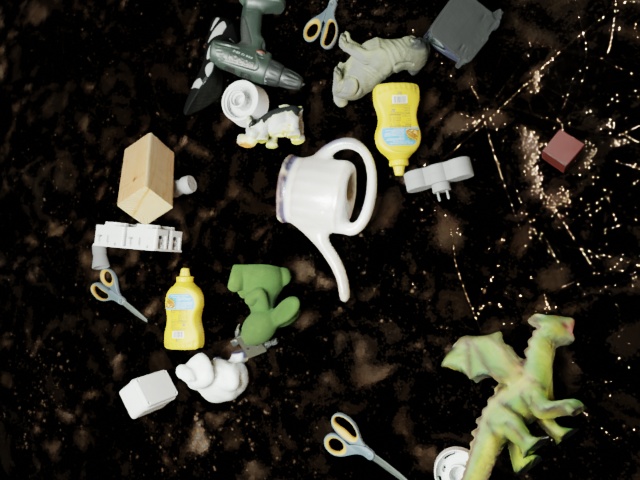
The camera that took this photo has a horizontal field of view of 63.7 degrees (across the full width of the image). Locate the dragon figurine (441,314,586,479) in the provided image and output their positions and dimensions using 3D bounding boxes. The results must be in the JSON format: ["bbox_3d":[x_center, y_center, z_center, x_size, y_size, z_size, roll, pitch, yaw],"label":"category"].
[{"bbox_3d":[0.330,0.295,0.970,0.408,0.120,0.247,-41,51,9],"label":"dragon figurine"}]

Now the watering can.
[{"bbox_3d":[0.003,-0.056,1.117,0.225,0.103,0.348,10,87,22],"label":"watering can"}]

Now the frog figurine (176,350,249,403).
[{"bbox_3d":[-0.239,0.309,1.143,0.137,0.159,0.123,-1,87,21],"label":"frog figurine"}]
